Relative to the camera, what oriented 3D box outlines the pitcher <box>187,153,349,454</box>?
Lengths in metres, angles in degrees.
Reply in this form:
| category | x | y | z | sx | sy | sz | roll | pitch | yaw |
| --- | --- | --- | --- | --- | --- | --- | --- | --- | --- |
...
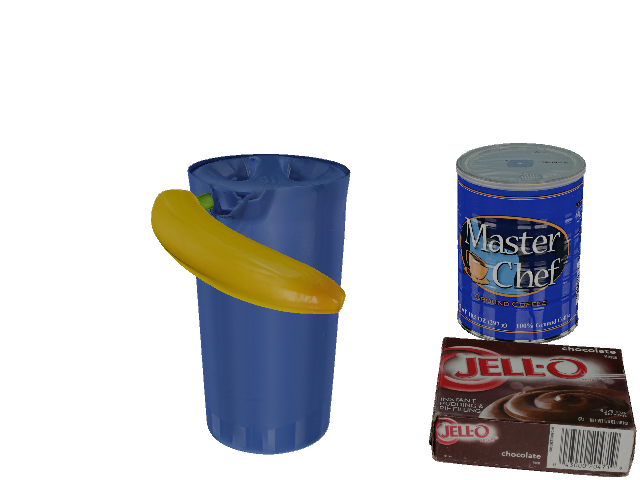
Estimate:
| category | x | y | z | sx | sy | sz | roll | pitch | yaw |
| --- | --- | --- | --- | --- | --- | --- | --- | --- | --- |
| pitcher | -0.039 | 0.048 | 0.914 | 0.149 | 0.243 | 0.145 | -6 | 18 | -22 |

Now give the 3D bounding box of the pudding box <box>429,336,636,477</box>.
| category | x | y | z | sx | sy | sz | roll | pitch | yaw |
| --- | --- | --- | --- | --- | --- | --- | --- | --- | --- |
| pudding box | 0.125 | 0.096 | 0.633 | 0.113 | 0.039 | 0.090 | 5 | 26 | 8 |

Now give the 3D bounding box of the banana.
| category | x | y | z | sx | sy | sz | roll | pitch | yaw |
| --- | --- | --- | --- | --- | --- | --- | --- | --- | --- |
| banana | -0.061 | 0.001 | 0.682 | 0.069 | 0.037 | 0.198 | -13 | 29 | -27 |

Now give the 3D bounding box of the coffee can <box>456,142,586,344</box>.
| category | x | y | z | sx | sy | sz | roll | pitch | yaw |
| --- | --- | --- | --- | --- | --- | --- | --- | --- | --- |
| coffee can | 0.164 | 0.001 | 0.883 | 0.103 | 0.140 | 0.103 | -3 | 22 | 1 |
